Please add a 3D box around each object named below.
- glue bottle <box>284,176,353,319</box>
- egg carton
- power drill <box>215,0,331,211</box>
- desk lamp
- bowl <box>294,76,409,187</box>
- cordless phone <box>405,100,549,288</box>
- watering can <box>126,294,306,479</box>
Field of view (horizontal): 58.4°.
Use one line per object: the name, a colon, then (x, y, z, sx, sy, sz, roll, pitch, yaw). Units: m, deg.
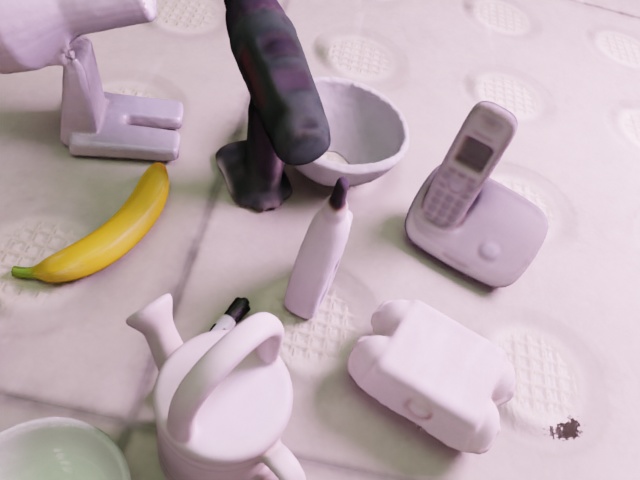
glue bottle: (0.005, 0.002, 0.539, 0.037, 0.173, 0.078, 25, 51, 6)
egg carton: (0.104, 0.125, 0.535, 0.150, 0.069, 0.107, 30, 52, 10)
power drill: (-0.063, -0.144, 0.613, 0.076, 0.208, 0.229, -14, 57, -23)
desk lamp: (-0.251, -0.199, 0.607, 0.203, 0.213, 0.118, 2, 52, -12)
bowl: (0.020, -0.120, 0.701, 0.167, 0.075, 0.167, 7, 52, -8)
cordless phone: (0.184, -0.047, 0.614, 0.147, 0.185, 0.094, 29, 52, 9)
watering can: (-0.077, 0.114, 0.419, 0.172, 0.194, 0.101, 24, 51, 5)
